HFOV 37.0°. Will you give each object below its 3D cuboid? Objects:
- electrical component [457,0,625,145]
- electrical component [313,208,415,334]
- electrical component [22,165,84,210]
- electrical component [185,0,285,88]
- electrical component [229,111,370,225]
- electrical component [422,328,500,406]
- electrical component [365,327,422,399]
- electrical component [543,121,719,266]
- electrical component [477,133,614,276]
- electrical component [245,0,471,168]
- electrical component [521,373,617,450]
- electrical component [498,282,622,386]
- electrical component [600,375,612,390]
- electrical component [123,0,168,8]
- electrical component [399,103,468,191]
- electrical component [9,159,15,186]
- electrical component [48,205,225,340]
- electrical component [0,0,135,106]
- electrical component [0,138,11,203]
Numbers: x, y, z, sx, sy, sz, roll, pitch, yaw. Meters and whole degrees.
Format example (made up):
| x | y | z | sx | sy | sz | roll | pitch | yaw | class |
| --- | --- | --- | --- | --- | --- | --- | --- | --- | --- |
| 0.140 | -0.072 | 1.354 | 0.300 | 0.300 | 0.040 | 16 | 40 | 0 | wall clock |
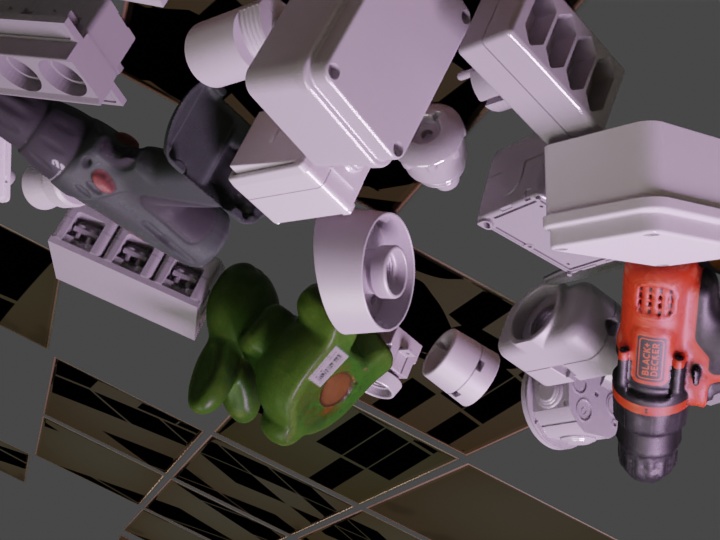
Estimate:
| x | y | z | sx | sy | sz | roll | pitch | yaw | class |
| --- | --- | --- | --- | --- | --- | --- | --- | --- | --- |
| 0.086 | -0.109 | 0.589 | 0.083 | 0.047 | 0.076 | 40 | 150 | -28 | electrical component |
| 0.000 | 0.000 | 0.818 | 0.064 | 0.099 | 0.099 | 1 | 146 | 28 | electrical component |
| -0.267 | -0.077 | 0.956 | 0.055 | 0.045 | 0.045 | -1 | 145 | 40 | electrical component |
| -0.067 | -0.141 | 0.664 | 0.081 | 0.043 | 0.043 | -5 | 142 | 46 | electrical component |
| -0.036 | -0.077 | 0.739 | 0.096 | 0.061 | 0.061 | -5 | 142 | 46 | electrical component |
| 0.088 | 0.084 | 0.947 | 0.047 | 0.055 | 0.055 | 34 | 153 | -12 | electrical component |
| 0.022 | 0.086 | 1.004 | 0.066 | 0.055 | 0.048 | -8 | 139 | 48 | electrical component |
| 0.163 | -0.038 | 0.592 | 0.113 | 0.057 | 0.078 | 7 | 169 | -39 | electrical component |
| 0.132 | -0.042 | 0.668 | 0.096 | 0.061 | 0.062 | 27 | 155 | -23 | electrical component |
| 0.002 | -0.117 | 0.570 | 0.057 | 0.113 | 0.078 | 2 | 147 | 43 | electrical component |
| 0.175 | 0.105 | 0.883 | 0.080 | 0.080 | 0.051 | 38 | 146 | -25 | electrical component |
| 0.153 | 0.047 | 0.819 | 0.059 | 0.053 | 0.095 | 34 | 152 | -20 | electrical component |
| 0.214 | 0.081 | 0.843 | 0.079 | 0.043 | 0.077 | 20 | 154 | 9 | electrical component |
| -0.158 | -0.204 | 0.570 | 0.150 | 0.089 | 0.061 | 15 | 153 | 19 | electrical component |
| 0.049 | -0.074 | 0.693 | 0.048 | 0.048 | 0.062 | 12 | 158 | 24 | electrical component |
| -0.339 | -0.098 | 0.980 | 0.048 | 0.048 | 0.062 | 12 | 158 | 25 | electrical component |
| -0.211 | -0.004 | 1.026 | 0.150 | 0.061 | 0.089 | 24 | 154 | 1 | electrical component |
| -0.223 | -0.157 | 0.745 | 0.121 | 0.063 | 0.078 | 10 | 151 | 27 | electrical component |
| -0.347 | -0.105 | 0.913 | 0.100 | 0.099 | 0.048 | 13 | -164 | 23 | electrical component |
